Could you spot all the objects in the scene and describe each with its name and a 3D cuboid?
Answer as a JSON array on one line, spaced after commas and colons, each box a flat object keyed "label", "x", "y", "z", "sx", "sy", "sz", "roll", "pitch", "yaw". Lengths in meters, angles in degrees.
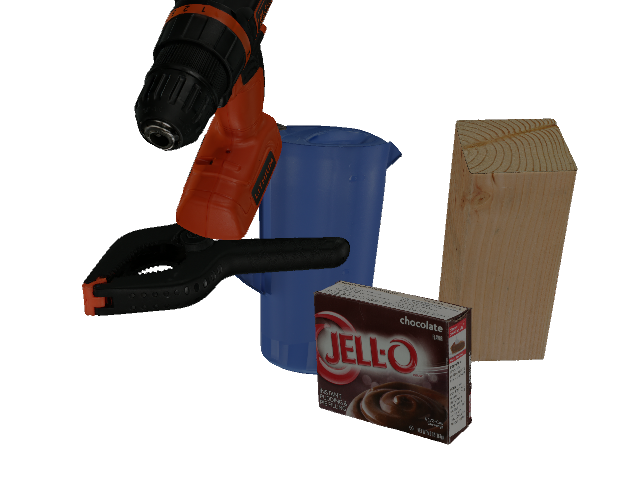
[{"label": "pudding box", "x": 0.050, "y": 0.082, "z": 0.743, "sx": 0.114, "sy": 0.090, "sz": 0.039, "roll": 9, "pitch": 21, "yaw": 34}, {"label": "clamp", "x": -0.105, "y": 0.004, "z": 0.864, "sx": 0.209, "sy": 0.036, "sz": 0.165, "roll": -20, "pitch": 39, "yaw": -31}, {"label": "wood block", "x": 0.162, "y": 0.003, "z": 0.957, "sx": 0.091, "sy": 0.206, "sz": 0.090, "roll": -1, "pitch": 36, "yaw": -2}, {"label": "pitcher", "x": -0.013, "y": 0.007, "z": 1.078, "sx": 0.149, "sy": 0.243, "sz": 0.144, "roll": 9, "pitch": 15, "yaw": 22}, {"label": "power drill", "x": -0.064, "y": -0.084, "z": 0.678, "sx": 0.057, "sy": 0.184, "sz": 0.188, "roll": 16, "pitch": -36, "yaw": 7}]
